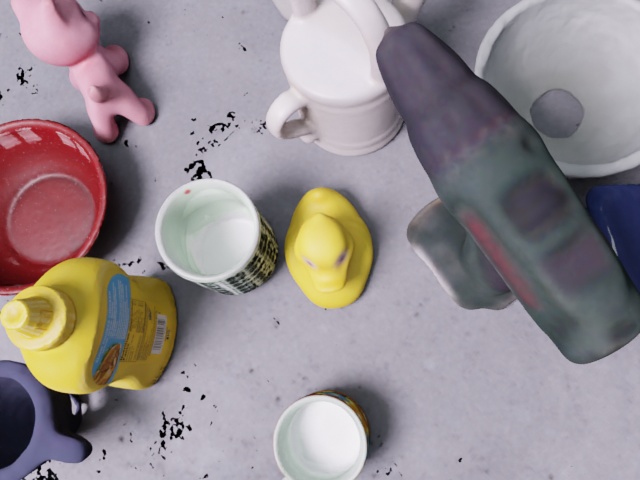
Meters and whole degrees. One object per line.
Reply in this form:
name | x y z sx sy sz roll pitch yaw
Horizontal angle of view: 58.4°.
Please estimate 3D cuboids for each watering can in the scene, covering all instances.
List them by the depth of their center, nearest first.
watering can | 0.024 -0.153 0.451 0.100 0.194 0.173 23 81 10

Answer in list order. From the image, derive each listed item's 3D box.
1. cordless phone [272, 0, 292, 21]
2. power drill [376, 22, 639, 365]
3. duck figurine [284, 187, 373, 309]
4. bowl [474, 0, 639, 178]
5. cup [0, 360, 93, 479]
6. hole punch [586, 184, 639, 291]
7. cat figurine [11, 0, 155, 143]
cordless phone | -0.027 -0.295 0.491 0.094 0.185 0.147 -29 76 -1
power drill | 0.114 -0.018 0.405 0.075 0.208 0.229 -37 77 -2
duck figurine | 0.004 0.002 0.475 0.077 0.086 0.104 -8 77 4
bowl | 0.210 -0.122 0.487 0.167 0.075 0.167 -1 78 6
cup | -0.223 0.148 0.462 0.117 0.095 0.092 15 80 9
hole punch | 0.252 0.007 0.446 0.101 0.091 0.108 -11 77 3
cat figurine | -0.218 -0.166 0.517 0.067 0.118 0.127 -31 77 -1
